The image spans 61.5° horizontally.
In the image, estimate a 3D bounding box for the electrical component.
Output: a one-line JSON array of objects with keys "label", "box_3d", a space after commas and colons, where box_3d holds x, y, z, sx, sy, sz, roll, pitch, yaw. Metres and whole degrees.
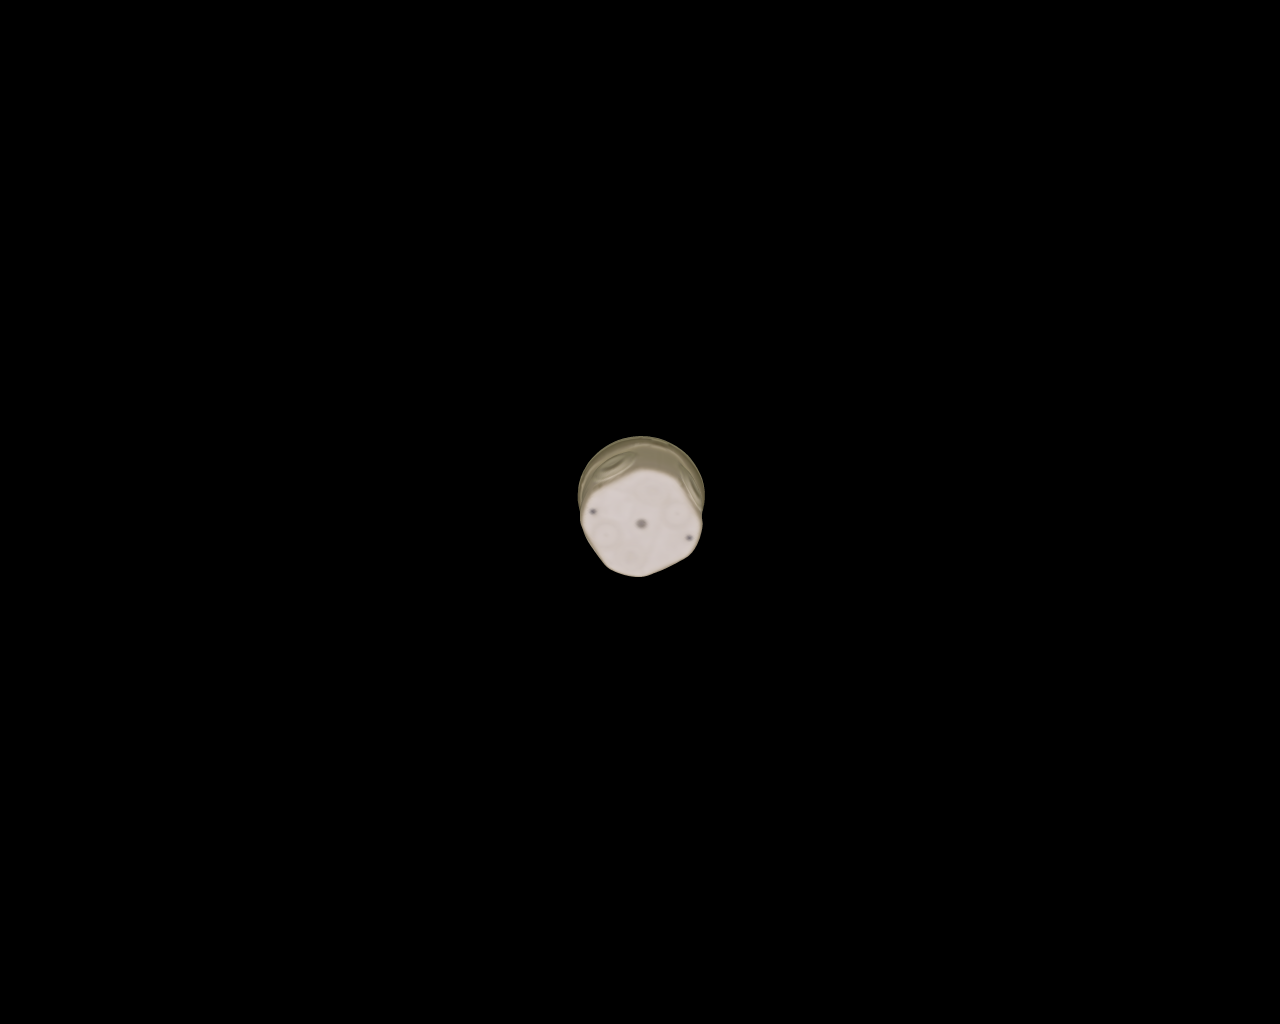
[{"label": "electrical component", "box_3d": [0.001, -0.003, 0.650, 0.080, 0.080, 0.051, 0, 23, 0]}]
